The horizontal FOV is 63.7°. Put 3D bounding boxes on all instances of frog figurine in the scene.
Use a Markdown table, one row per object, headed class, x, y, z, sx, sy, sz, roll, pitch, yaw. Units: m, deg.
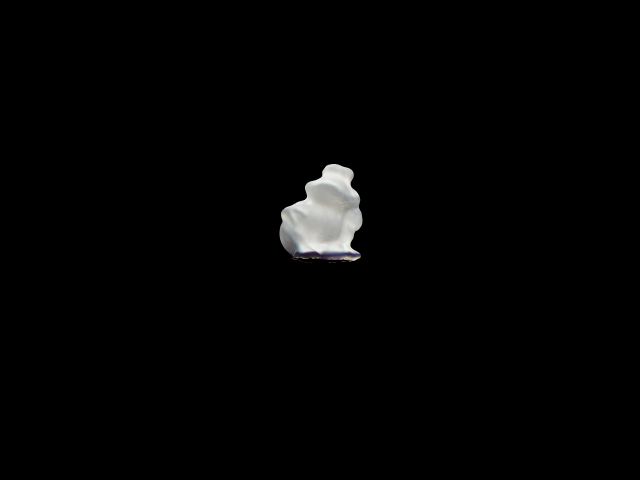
| class | x | y | z | sx | sy | sz | roll | pitch | yaw |
| --- | --- | --- | --- | --- | --- | --- | --- | --- | --- |
| frog figurine | 0.003 | -0.043 | 0.850 | 0.137 | 0.161 | 0.121 | 1 | -10 | -4 |
